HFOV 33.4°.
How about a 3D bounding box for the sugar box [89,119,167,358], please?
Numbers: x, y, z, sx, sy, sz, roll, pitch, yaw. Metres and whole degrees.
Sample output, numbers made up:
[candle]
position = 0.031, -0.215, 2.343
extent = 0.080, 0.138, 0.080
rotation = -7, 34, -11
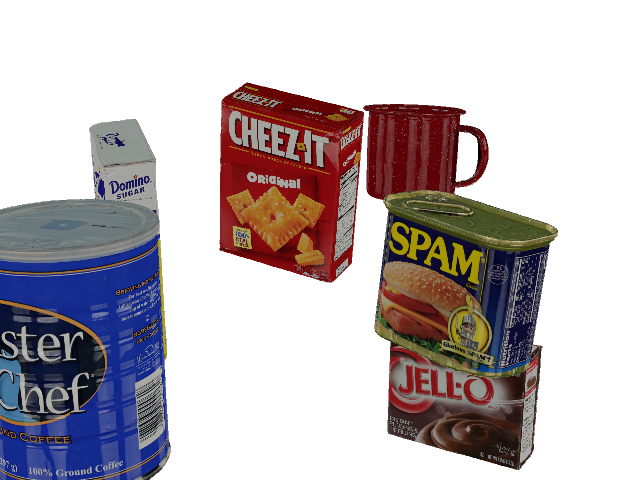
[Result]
[sugar box]
position = -0.153, 0.002, 0.848
extent = 0.048, 0.176, 0.093
rotation = -10, 28, -15

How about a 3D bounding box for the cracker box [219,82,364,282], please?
[cracker box]
position = -0.040, -0.068, 1.313
extent = 0.164, 0.214, 0.072
rotation = 17, 33, 21

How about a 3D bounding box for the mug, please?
[mug]
position = 0.095, -0.078, 0.966
extent = 0.117, 0.081, 0.093
rotation = 6, 12, 20

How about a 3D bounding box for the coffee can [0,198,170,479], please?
[coffee can]
position = -0.137, 0.057, 0.591
extent = 0.103, 0.140, 0.103
rotation = -1, 16, 0

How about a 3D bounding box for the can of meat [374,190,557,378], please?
[can of meat]
position = 0.080, 0.024, 0.619
extent = 0.057, 0.084, 0.102
rotation = -10, 23, -42

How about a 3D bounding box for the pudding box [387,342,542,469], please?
[pudding box]
position = 0.107, 0.113, 0.807
extent = 0.114, 0.090, 0.039
rotation = 10, 21, 28
